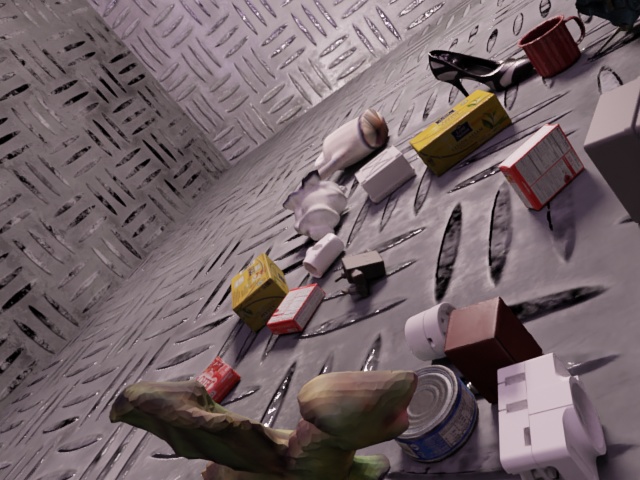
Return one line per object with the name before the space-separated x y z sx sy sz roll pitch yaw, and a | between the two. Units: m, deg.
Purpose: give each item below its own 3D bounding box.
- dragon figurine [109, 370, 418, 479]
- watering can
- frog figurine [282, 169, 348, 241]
dragon figurine | -0.075 0.192 0.458 0.406 0.240 0.125 -26 27 33
watering can | 0.067 -0.239 1.389 0.221 0.103 0.355 -28 22 35
frog figurine | 0.003 -0.058 1.146 0.138 0.120 0.162 -33 53 -3
